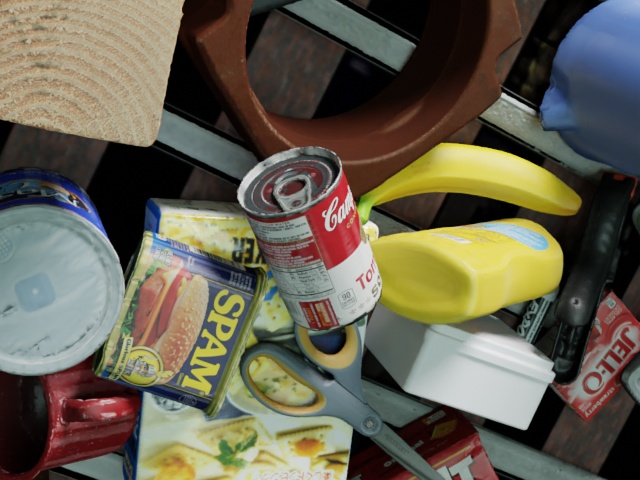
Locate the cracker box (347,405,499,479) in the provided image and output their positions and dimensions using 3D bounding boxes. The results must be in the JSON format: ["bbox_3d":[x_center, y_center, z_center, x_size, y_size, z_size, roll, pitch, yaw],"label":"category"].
[{"bbox_3d":[0.085,0.266,0.855,0.164,0.072,0.213,-27,108,-9],"label":"cracker box"}]

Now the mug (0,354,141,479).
[{"bbox_3d":[-0.169,0.110,0.715,0.081,0.117,0.093,-2,84,-52],"label":"mug"}]

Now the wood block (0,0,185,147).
[{"bbox_3d":[-0.145,-0.119,0.625,0.090,0.206,0.091,10,100,-18],"label":"wood block"}]

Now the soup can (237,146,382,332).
[{"bbox_3d":[-0.004,0.001,0.684,0.068,0.069,0.102,-28,126,-9],"label":"soup can"}]

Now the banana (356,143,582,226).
[{"bbox_3d":[0.101,-0.042,0.794,0.197,0.037,0.069,-5,65,-23],"label":"banana"}]

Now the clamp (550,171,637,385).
[{"bbox_3d":[0.209,0.027,0.824,0.039,0.120,0.171,21,57,14],"label":"clamp"}]

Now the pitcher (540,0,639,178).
[{"bbox_3d":[0.280,-0.092,0.735,0.144,0.243,0.149,26,100,-24],"label":"pitcher"}]

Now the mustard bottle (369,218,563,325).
[{"bbox_3d":[0.122,0.017,0.779,0.191,0.096,0.058,-10,107,-50],"label":"mustard bottle"}]

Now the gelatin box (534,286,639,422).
[{"bbox_3d":[0.224,0.092,0.876,0.089,0.030,0.073,-44,111,-2],"label":"gelatin box"}]

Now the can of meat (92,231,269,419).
[{"bbox_3d":[-0.092,0.053,0.691,0.084,0.057,0.102,21,96,-14],"label":"can of meat"}]

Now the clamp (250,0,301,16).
[{"bbox_3d":[-0.012,-0.240,0.722,0.210,0.036,0.164,-44,117,0],"label":"clamp"}]

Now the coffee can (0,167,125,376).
[{"bbox_3d":[-0.183,0.015,0.680,0.102,0.140,0.103,-4,104,-15],"label":"coffee can"}]

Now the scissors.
[{"bbox_3d":[0.037,0.110,0.764,0.201,0.016,0.096,27,93,-22],"label":"scissors"}]

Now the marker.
[{"bbox_3d":[0.172,0.063,0.860,0.020,0.020,0.121,23,96,-20],"label":"marker"}]
